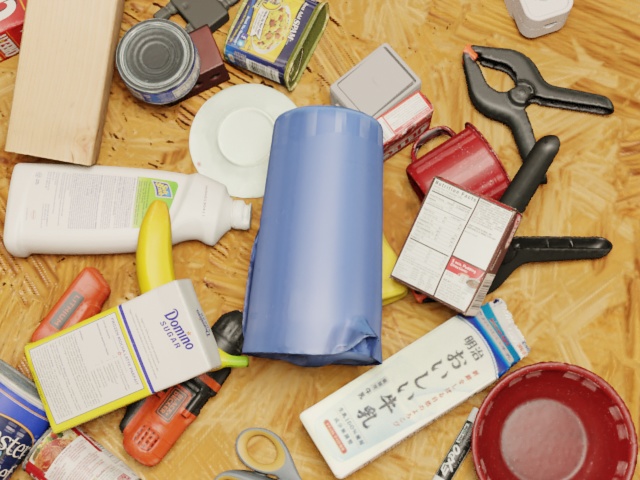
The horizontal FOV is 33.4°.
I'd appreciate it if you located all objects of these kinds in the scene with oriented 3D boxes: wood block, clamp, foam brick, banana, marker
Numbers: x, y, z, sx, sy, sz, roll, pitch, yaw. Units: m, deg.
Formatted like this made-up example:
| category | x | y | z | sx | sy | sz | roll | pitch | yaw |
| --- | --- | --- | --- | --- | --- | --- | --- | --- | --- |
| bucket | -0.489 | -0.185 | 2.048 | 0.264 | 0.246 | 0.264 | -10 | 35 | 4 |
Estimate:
| category | x | y | z | sx | sy | sz | roll | pitch | yaw |
| --- | --- | --- | --- | --- | --- | --- | --- | --- | --- |
| wood block | -0.262 | -0.190 | 1.114 | 0.090 | 0.090 | 0.206 | 10 | 98 | -7 |
| clamp | 0.181 | -0.007 | 1.080 | 0.210 | 0.164 | 0.036 | -25 | 33 | 4 |
| foam brick | -0.144 | -0.190 | 1.166 | 0.078 | 0.053 | 0.051 | -26 | 78 | -2 |
| clamp | 0.214 | -0.142 | 1.145 | 0.171 | 0.039 | 0.120 | 33 | 76 | 14 |
| banana | -0.144 | 0.057 | 1.068 | 0.069 | 0.037 | 0.198 | -27 | 77 | -9 |
| marker | 0.133 | 0.225 | 1.076 | 0.020 | 0.020 | 0.121 | 31 | 80 | 9 |

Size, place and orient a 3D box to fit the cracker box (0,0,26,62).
| category | x | y | z | sx | sy | sz | roll | pitch | yaw |
| --- | --- | --- | --- | --- | --- | --- | --- | --- | --- |
| cracker box | -0.306 | -0.322 | 1.194 | 0.213 | 0.072 | 0.164 | -26 | 78 | -2 |

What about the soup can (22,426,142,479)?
| category | x | y | z | sx | sy | sz | roll | pitch | yaw |
| --- | --- | --- | --- | --- | --- | --- | --- | --- | --- |
| soup can | -0.237 | 0.235 | 1.068 | 0.102 | 0.068 | 0.068 | 37 | 82 | 9 |

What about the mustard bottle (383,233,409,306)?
| category | x | y | z | sx | sy | sz | roll | pitch | yaw |
| --- | --- | --- | --- | --- | --- | --- | --- | --- | --- |
| mustard bottle | 0.021 | -0.019 | 1.116 | 0.096 | 0.058 | 0.191 | -18 | 77 | 6 |

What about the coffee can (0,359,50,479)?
| category | x | y | z | sx | sy | sz | roll | pitch | yaw |
| --- | --- | --- | --- | --- | --- | --- | --- | --- | --- |
| coffee can | -0.341 | 0.196 | 1.064 | 0.103 | 0.103 | 0.140 | 35 | 82 | 10 |

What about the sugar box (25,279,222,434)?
| category | x | y | z | sx | sy | sz | roll | pitch | yaw |
| --- | --- | --- | --- | --- | --- | --- | --- | --- | --- |
| sugar box | -0.190 | 0.112 | 1.028 | 0.176 | 0.048 | 0.093 | -22 | 85 | 11 |

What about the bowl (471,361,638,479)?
| category | x | y | z | sx | sy | sz | roll | pitch | yaw |
| --- | --- | --- | --- | --- | --- | --- | --- | --- | --- |
| bowl | 0.226 | 0.202 | 1.054 | 0.162 | 0.055 | 0.162 | 0 | 82 | 0 |

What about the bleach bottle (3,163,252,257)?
| category | x | y | z | sx | sy | sz | roll | pitch | yaw |
| --- | --- | --- | --- | --- | --- | --- | --- | --- | --- |
| bleach bottle | -0.198 | -0.026 | 1.128 | 0.251 | 0.068 | 0.102 | 4 | 78 | 1 |

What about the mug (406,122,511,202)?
| category | x | y | z | sx | sy | sz | roll | pitch | yaw |
| --- | --- | --- | --- | --- | --- | --- | --- | --- | --- |
| mug | 0.137 | -0.071 | 1.111 | 0.081 | 0.093 | 0.117 | -32 | 60 | 0 |

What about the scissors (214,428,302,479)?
| category | x | y | z | sx | sy | sz | roll | pitch | yaw |
| --- | --- | --- | --- | --- | --- | --- | --- | --- | --- |
| scissors | -0.008 | 0.244 | 1.081 | 0.202 | 0.016 | 0.096 | 4 | 78 | 4 |

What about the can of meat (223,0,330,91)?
| category | x | y | z | sx | sy | sz | roll | pitch | yaw |
| --- | --- | --- | --- | --- | --- | --- | --- | --- | --- |
| can of meat | -0.049 | -0.226 | 1.167 | 0.084 | 0.057 | 0.102 | 24 | 80 | 9 |

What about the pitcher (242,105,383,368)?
| category | x | y | z | sx | sy | sz | roll | pitch | yaw |
| --- | --- | --- | --- | --- | --- | --- | --- | --- | --- |
| pitcher | -0.007 | 0.001 | 1.031 | 0.149 | 0.145 | 0.243 | 3 | 79 | 8 |

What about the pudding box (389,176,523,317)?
| category | x | y | z | sx | sy | sz | roll | pitch | yaw |
| --- | --- | --- | --- | --- | --- | --- | --- | --- | --- |
| pudding box | 0.131 | 0.006 | 1.036 | 0.090 | 0.039 | 0.113 | 27 | 95 | 23 |

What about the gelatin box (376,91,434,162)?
| category | x | y | z | sx | sy | sz | roll | pitch | yaw |
| --- | --- | --- | --- | --- | --- | --- | --- | --- | --- |
| gelatin box | 0.077 | -0.113 | 1.127 | 0.089 | 0.073 | 0.030 | -35 | 79 | -6 |

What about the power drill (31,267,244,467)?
| category | x | y | z | sx | sy | sz | roll | pitch | yaw |
| --- | --- | --- | --- | --- | --- | --- | --- | --- | --- |
| power drill | -0.186 | 0.110 | 1.099 | 0.188 | 0.057 | 0.184 | 35 | 78 | 10 |

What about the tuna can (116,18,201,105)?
| category | x | y | z | sx | sy | sz | roll | pitch | yaw |
| --- | --- | --- | --- | --- | --- | --- | --- | --- | --- |
| tuna can | -0.170 | -0.188 | 1.122 | 0.086 | 0.034 | 0.086 | -1 | 78 | 4 |
